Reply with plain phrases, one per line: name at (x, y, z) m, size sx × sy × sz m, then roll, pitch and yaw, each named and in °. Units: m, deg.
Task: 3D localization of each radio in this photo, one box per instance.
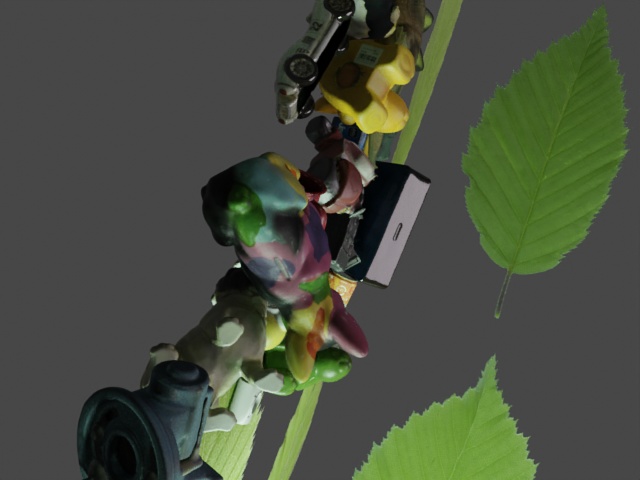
radio at (0.106, -0.035, 1.028) m, size 0.073 × 0.131 × 0.229 m, roll 23°, pitch 91°, yaw -41°

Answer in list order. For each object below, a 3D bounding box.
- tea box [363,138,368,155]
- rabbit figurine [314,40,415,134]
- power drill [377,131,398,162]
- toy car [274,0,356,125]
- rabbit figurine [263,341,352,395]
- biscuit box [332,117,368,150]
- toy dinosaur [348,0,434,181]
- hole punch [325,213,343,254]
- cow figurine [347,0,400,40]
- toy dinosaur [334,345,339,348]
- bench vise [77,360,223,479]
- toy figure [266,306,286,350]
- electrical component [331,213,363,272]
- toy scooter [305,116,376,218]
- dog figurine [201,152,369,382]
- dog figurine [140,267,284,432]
tea box at (0.087, -0.242, 1.068) m, size 0.098 × 0.068 × 0.169 m, roll -33°, pitch 142°, yaw -70°
rabbit figurine at (0.066, -0.207, 0.797) m, size 0.173 × 0.163 × 0.121 m, roll 20°, pitch 88°, yaw -57°
power drill at (0.122, -0.228, 1.238) m, size 0.207 × 0.086 × 0.231 m, roll -57°, pitch 164°, yaw -63°
toy car at (-0.008, -0.230, 0.664) m, size 0.073 × 0.056 × 0.202 m, roll 101°, pitch 14°, yaw -65°
rabbit figurine at (-0.028, 0.247, 1.036) m, size 0.159 × 0.170 × 0.121 m, roll 118°, pitch -25°, yaw -62°
biscuit box at (0.028, -0.123, 1.001) m, size 0.059 × 0.063 × 0.202 m, roll -9°, pitch 118°, yaw -76°
toy dinosaur at (0.122, -0.326, 0.891) m, size 0.198 × 0.105 × 0.470 m, roll -16°, pitch 124°, yaw -62°
hole punch at (-0.042, -0.016, 0.835) m, size 0.115 × 0.092 × 0.142 m, roll 37°, pitch 71°, yaw -44°
cow figurine at (0.062, -0.337, 0.705) m, size 0.068 × 0.098 × 0.167 m, roll -60°, pitch 167°, yaw -18°
toy dinosaur at (-0.007, 0.139, 1.177) m, size 0.192 × 0.131 × 0.404 m, roll -79°, pitch 177°, yaw -62°
bench vise at (-0.183, 0.216, 0.452) m, size 0.240 × 0.129 × 0.223 m, roll -4°, pitch 124°, yaw -56°
toy figure at (-0.070, 0.134, 0.928) m, size 0.180 × 0.082 × 0.089 m, roll -21°, pitch 130°, yaw -79°
electrical component at (-0.002, -0.003, 0.913) m, size 0.134 × 0.115 × 0.058 m, roll -67°, pitch 153°, yaw -14°
toy scooter at (0.036, -0.097, 0.813) m, size 0.075 × 0.135 × 0.184 m, roll -30°, pitch -139°, yaw 28°
dog figurine at (-0.030, 0.036, 0.573) m, size 0.108 × 0.219 × 0.191 m, roll -25°, pitch 167°, yaw 1°
dog figurine at (-0.129, 0.120, 0.632) m, size 0.191 × 0.172 × 0.121 m, roll -116°, pitch -177°, yaw -71°
